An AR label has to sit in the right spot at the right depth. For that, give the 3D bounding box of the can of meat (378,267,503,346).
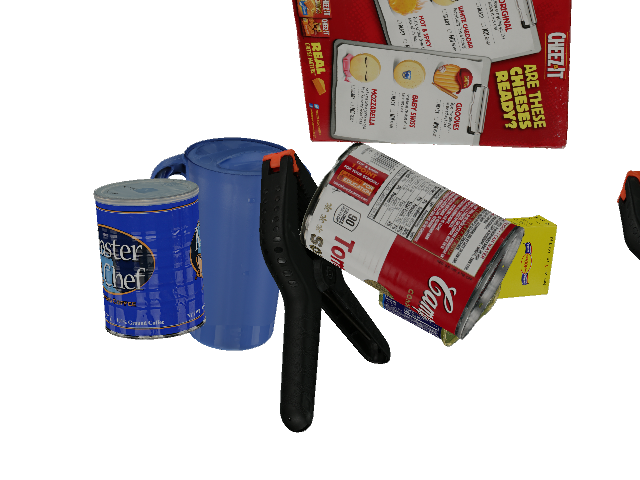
[{"bbox_3d":[0.120,0.047,1.068,0.084,0.057,0.101,28,44,29],"label":"can of meat"}]

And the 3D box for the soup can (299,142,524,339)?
[{"bbox_3d":[0.049,-0.002,0.576,0.102,0.068,0.068,30,8,14],"label":"soup can"}]

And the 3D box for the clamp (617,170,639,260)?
[{"bbox_3d":[0.267,0.013,0.703,0.120,0.039,0.171,-5,45,-24],"label":"clamp"}]

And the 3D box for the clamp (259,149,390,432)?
[{"bbox_3d":[-0.002,0.031,0.855,0.036,0.210,0.164,-11,1,29],"label":"clamp"}]

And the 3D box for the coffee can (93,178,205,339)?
[{"bbox_3d":[-0.169,0.016,1.066,0.103,0.140,0.103,-2,14,0],"label":"coffee can"}]

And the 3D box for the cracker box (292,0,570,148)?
[{"bbox_3d":[0.091,-0.161,0.856,0.214,0.164,0.072,2,38,14],"label":"cracker box"}]

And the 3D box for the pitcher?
[{"bbox_3d":[-0.113,0.005,1.283,0.149,0.243,0.144,20,27,29],"label":"pitcher"}]

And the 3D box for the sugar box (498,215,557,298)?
[{"bbox_3d":[0.192,0.023,1.270,0.176,0.093,0.048,-5,20,-24],"label":"sugar box"}]
